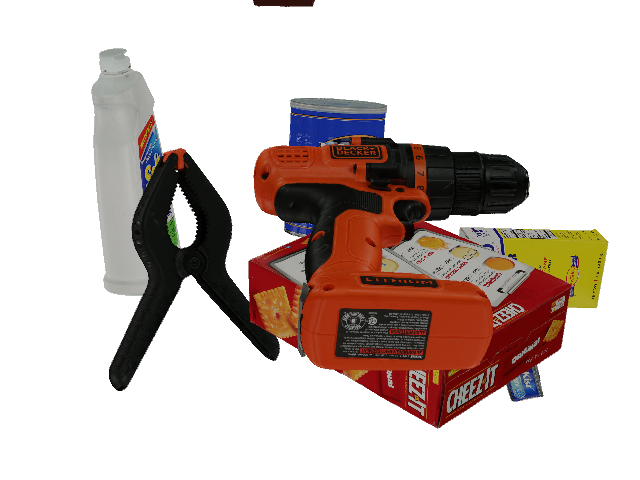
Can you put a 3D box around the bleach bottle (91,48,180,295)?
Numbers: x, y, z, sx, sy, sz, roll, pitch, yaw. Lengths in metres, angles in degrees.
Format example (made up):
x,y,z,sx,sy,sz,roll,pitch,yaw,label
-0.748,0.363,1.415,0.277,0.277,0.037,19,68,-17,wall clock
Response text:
x,y,z,sx,sy,sz,roll,pitch,yaw,label
-0.203,-0.074,1.126,0.068,0.251,0.102,3,26,17,bleach bottle

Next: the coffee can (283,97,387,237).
x,y,z,sx,sy,sz,roll,pitch,yaw,label
0.015,-0.077,1.139,0.103,0.140,0.103,3,12,-1,coffee can

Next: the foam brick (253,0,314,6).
x,y,z,sx,sy,sz,roll,pitch,yaw,label
-0.031,-0.236,0.870,0.053,0.051,0.078,3,-37,13,foam brick

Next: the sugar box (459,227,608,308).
x,y,z,sx,sy,sz,roll,pitch,yaw,label
0.254,0.034,1.303,0.176,0.093,0.048,-1,21,-10,sugar box

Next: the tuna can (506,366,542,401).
x,y,z,sx,sy,sz,roll,pitch,yaw,label
0.210,0.127,1.131,0.034,0.086,0.086,-13,-3,11,tuna can

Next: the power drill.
x,y,z,sx,sy,sz,roll,pitch,yaw,label
0.052,0.000,0.654,0.184,0.057,0.187,-1,33,-3,power drill

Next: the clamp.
x,y,z,sx,sy,sz,roll,pitch,yaw,label
-0.110,0.024,0.954,0.164,0.210,0.036,0,-2,-33,clamp

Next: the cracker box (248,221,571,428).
x,y,z,sx,sy,sz,roll,pitch,yaw,label
0.070,0.054,0.883,0.163,0.072,0.214,-24,36,-38,cracker box
